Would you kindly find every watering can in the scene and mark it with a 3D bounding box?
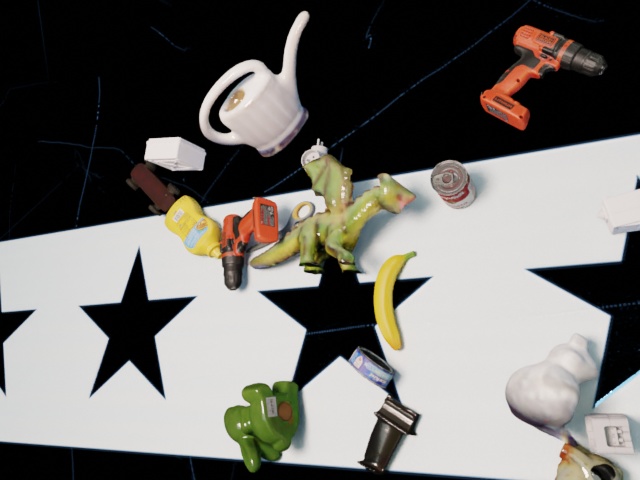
[{"bbox_3d":[-0.106,-0.324,1.154,0.345,0.106,0.221,-39,-44,12],"label":"watering can"}]

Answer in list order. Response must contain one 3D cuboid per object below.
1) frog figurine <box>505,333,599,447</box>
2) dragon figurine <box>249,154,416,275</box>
[{"bbox_3d":[0.370,0.219,0.816,0.123,0.160,0.136,19,-2,18],"label":"frog figurine"},{"bbox_3d":[0.003,-0.054,1.064,0.409,0.245,0.121,-1,-11,36],"label":"dragon figurine"}]
